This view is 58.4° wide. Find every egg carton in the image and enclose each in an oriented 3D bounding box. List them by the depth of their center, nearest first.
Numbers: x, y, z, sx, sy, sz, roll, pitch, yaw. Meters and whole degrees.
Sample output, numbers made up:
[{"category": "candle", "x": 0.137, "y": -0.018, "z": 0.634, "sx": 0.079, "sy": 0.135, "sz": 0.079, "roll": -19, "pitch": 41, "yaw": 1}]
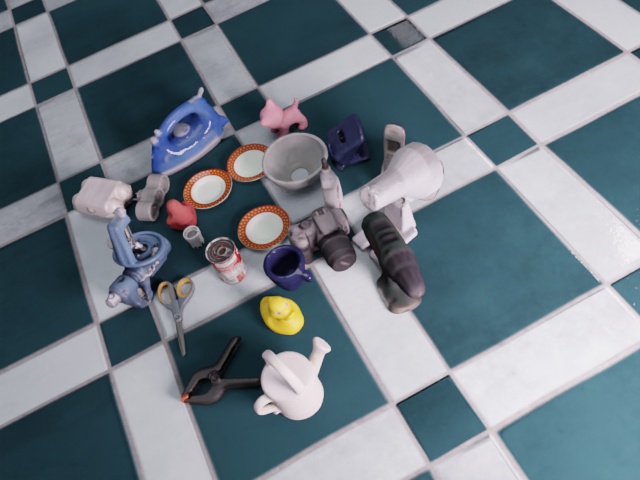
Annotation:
[{"category": "egg carton", "x": -0.565, "y": -0.107, "z": 1.491, "sx": 0.150, "sy": 0.069, "sz": 0.107, "roll": 9, "pitch": 60, "yaw": 17}]

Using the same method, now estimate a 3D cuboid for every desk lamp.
[{"category": "desk lamp", "x": 0.163, "y": -0.083, "z": 1.237, "sx": 0.203, "sy": 0.214, "sz": 0.117, "roll": -41, "pitch": 59, "yaw": -15}]

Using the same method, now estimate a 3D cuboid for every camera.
[{"category": "camera", "x": 0.012, "y": 0.005, "z": 1.280, "sx": 0.143, "sy": 0.101, "sz": 0.136, "roll": -25, "pitch": 56, "yaw": -5}]

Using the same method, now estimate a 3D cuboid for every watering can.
[{"category": "watering can", "x": -0.055, "y": 0.254, "z": 1.074, "sx": 0.100, "sy": 0.194, "sz": 0.173, "roll": 18, "pitch": 63, "yaw": 22}]

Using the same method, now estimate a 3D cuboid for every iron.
[{"category": "iron", "x": -0.373, "y": -0.287, "z": 1.524, "sx": 0.118, "sy": 0.142, "sz": 0.259, "roll": 34, "pitch": 69, "yaw": 28}]

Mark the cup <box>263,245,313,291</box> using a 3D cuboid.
[{"category": "cup", "x": -0.059, "y": 0.075, "z": 1.252, "sx": 0.117, "sy": 0.095, "sz": 0.092, "roll": 24, "pitch": 65, "yaw": 25}]

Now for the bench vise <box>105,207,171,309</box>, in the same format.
[{"category": "bench vise", "x": -0.415, "y": 0.042, "z": 1.271, "sx": 0.121, "sy": 0.220, "sz": 0.207, "roll": -5, "pitch": 56, "yaw": 9}]

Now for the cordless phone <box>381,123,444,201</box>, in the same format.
[{"category": "cordless phone", "x": 0.208, "y": -0.182, "z": 1.310, "sx": 0.147, "sy": 0.185, "sz": 0.094, "roll": 16, "pitch": 62, "yaw": 21}]

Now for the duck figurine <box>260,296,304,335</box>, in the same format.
[{"category": "duck figurine", "x": -0.088, "y": 0.147, "z": 1.216, "sx": 0.104, "sy": 0.086, "sz": 0.077, "roll": 31, "pitch": 68, "yaw": 27}]

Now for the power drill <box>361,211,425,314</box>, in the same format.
[{"category": "power drill", "x": 0.153, "y": 0.061, "z": 1.149, "sx": 0.075, "sy": 0.209, "sz": 0.229, "roll": -23, "pitch": 56, "yaw": -4}]

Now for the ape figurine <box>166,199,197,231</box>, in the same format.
[{"category": "ape figurine", "x": -0.346, "y": -0.068, "z": 1.406, "sx": 0.078, "sy": 0.092, "sz": 0.076, "roll": -36, "pitch": 57, "yaw": -12}]

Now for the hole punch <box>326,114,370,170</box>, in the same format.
[{"category": "hole punch", "x": 0.066, "y": -0.247, "z": 1.439, "sx": 0.101, "sy": 0.091, "sz": 0.108, "roll": -17, "pitch": 56, "yaw": 1}]

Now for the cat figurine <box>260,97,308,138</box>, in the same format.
[{"category": "cat figurine", "x": -0.104, "y": -0.329, "z": 1.511, "sx": 0.128, "sy": 0.118, "sz": 0.067, "roll": -33, "pitch": 57, "yaw": -10}]

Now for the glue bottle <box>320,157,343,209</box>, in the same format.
[{"category": "glue bottle", "x": 0.022, "y": -0.129, "z": 1.321, "sx": 0.037, "sy": 0.173, "sz": 0.078, "roll": -4, "pitch": 57, "yaw": 10}]

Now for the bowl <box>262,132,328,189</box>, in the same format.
[{"category": "bowl", "x": -0.057, "y": -0.185, "z": 1.434, "sx": 0.167, "sy": 0.075, "sz": 0.167, "roll": -5, "pitch": 56, "yaw": 8}]
